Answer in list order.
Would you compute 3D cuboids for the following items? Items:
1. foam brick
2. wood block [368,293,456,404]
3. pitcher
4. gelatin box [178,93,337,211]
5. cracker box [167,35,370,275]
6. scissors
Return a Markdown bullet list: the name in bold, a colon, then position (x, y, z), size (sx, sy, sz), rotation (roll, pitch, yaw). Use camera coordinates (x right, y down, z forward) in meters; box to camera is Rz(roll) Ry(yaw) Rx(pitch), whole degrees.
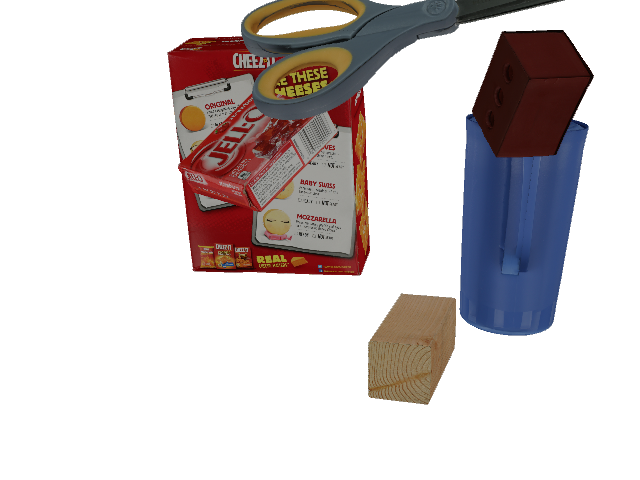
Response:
- **foam brick**: position (0.149, -0.104, 0.760), size (0.051, 0.053, 0.078), rotation (-6, -40, -18)
- **wood block**: position (0.139, 0.156, 1.581), size (0.091, 0.090, 0.205), rotation (5, 18, 16)
- **pitcher**: position (0.218, -0.019, 1.192), size (0.149, 0.243, 0.145), rotation (-7, 18, -34)
- **gelatin box**: position (-0.044, -0.064, 0.741), size (0.073, 0.030, 0.089), rotation (19, 57, 43)
- **cracker box**: position (-0.042, -0.078, 0.979), size (0.164, 0.214, 0.072), rotation (1, 23, 12)
- **scissors**: position (0.049, -0.099, 0.536), size (0.202, 0.096, 0.016), rotation (2, -37, 21)
